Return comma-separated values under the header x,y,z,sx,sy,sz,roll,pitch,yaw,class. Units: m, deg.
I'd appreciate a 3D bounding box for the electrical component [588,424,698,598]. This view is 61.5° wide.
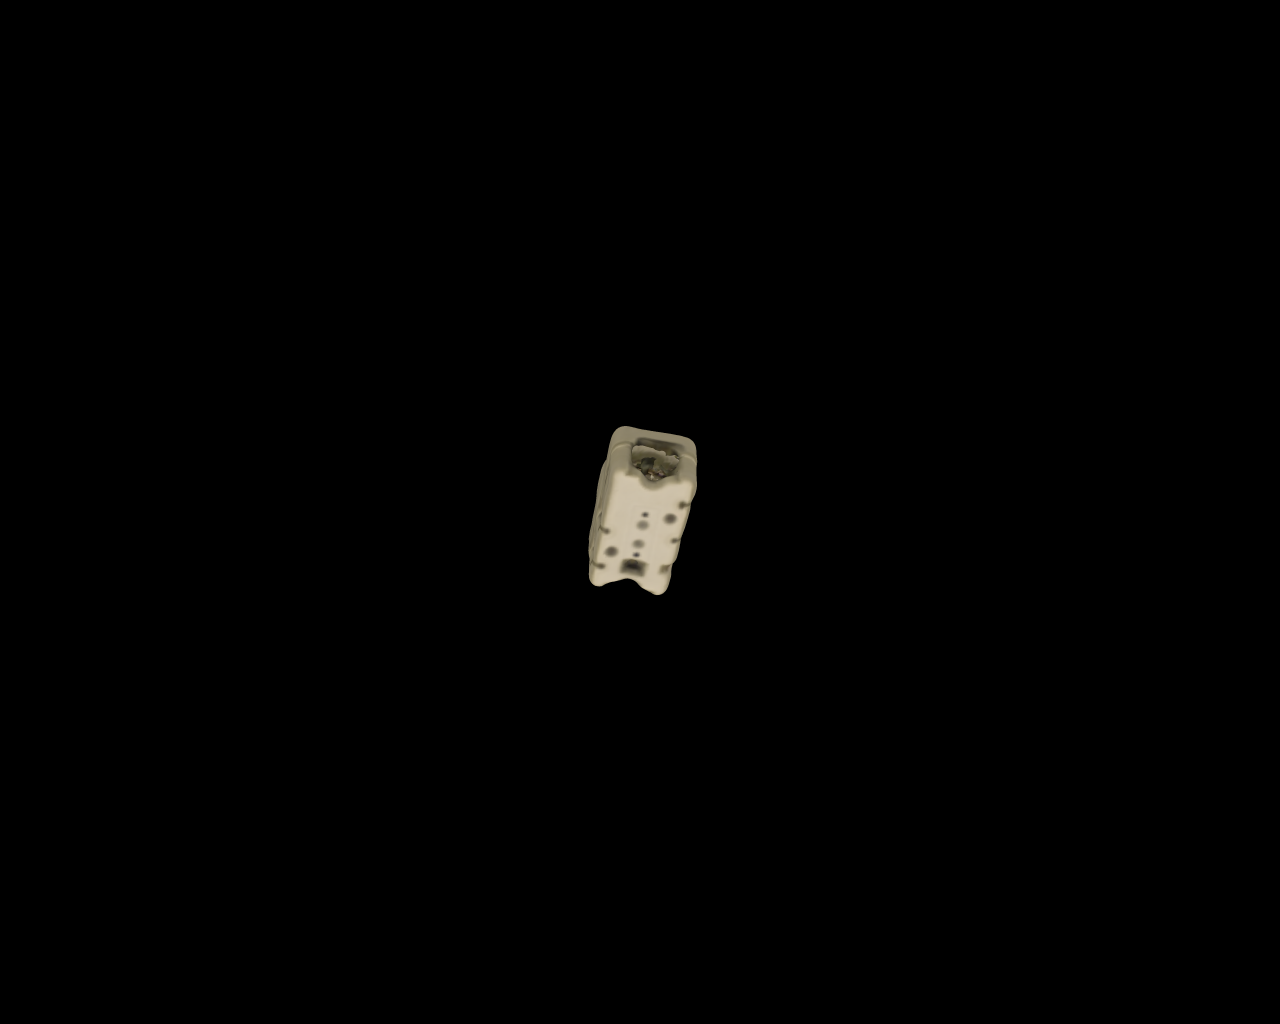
x,y,z,sx,sy,sz,roll,pitch,yaw,class
0.001,-0.003,0.650,0.050,0.089,0.056,9,36,-7,electrical component
